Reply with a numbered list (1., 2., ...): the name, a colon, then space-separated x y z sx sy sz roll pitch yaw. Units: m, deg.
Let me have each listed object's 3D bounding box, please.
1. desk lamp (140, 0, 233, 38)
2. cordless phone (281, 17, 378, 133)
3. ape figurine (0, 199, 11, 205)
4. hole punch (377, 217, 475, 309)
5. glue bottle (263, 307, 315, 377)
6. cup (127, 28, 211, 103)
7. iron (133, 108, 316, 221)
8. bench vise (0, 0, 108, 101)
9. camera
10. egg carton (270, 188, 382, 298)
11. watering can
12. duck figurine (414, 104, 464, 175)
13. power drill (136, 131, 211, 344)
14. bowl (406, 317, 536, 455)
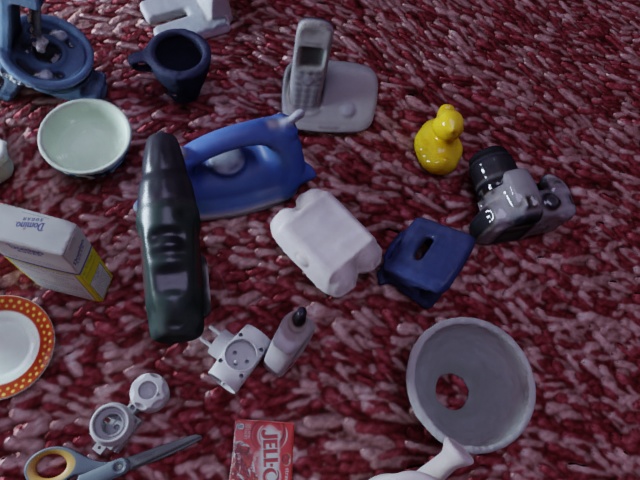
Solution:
1. desk lamp: -0.172 -0.420 0.871 0.203 0.213 0.118 -26 72 -19
2. cordless phone: 0.020 -0.242 0.838 0.148 0.185 0.094 -1 66 -9
3. ape figurine: -0.427 -0.029 0.724 0.078 0.092 0.076 -17 70 -16
4. hole punch: 0.145 0.026 0.791 0.101 0.091 0.109 34 66 7
5. glue bottle: -0.032 0.112 0.679 0.037 0.173 0.078 33 65 7
6. cup: -0.220 -0.248 0.853 0.118 0.095 0.091 -10 68 -13
7. iron: -0.133 -0.107 0.778 0.259 0.141 0.118 -19 70 -17
8. bench vise: -0.407 -0.260 0.759 0.207 0.219 0.121 -8 68 -12
9. camera: 0.291 -0.077 0.855 0.143 0.101 0.136 -10 68 -13
10. egg carton: 0.007 0.003 0.791 0.107 0.069 0.150 -40 78 -22
11. watering can: 0.099 0.291 0.609 0.101 0.194 0.173 18 65 -1
12. duck figurine: 0.192 -0.160 0.884 0.077 0.086 0.104 7 65 -6
13. power drill: -0.173 0.018 0.679 0.076 0.208 0.229 -7 67 -11
14. bowl: 0.182 0.188 0.734 0.167 0.074 0.167 3 66 -7
